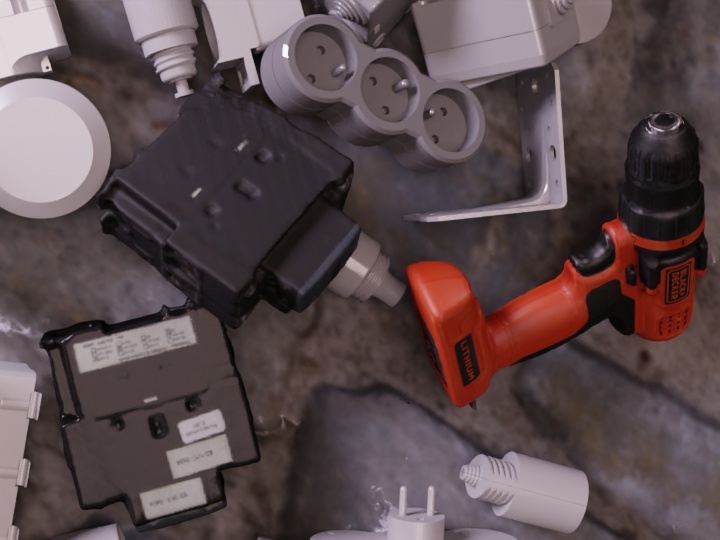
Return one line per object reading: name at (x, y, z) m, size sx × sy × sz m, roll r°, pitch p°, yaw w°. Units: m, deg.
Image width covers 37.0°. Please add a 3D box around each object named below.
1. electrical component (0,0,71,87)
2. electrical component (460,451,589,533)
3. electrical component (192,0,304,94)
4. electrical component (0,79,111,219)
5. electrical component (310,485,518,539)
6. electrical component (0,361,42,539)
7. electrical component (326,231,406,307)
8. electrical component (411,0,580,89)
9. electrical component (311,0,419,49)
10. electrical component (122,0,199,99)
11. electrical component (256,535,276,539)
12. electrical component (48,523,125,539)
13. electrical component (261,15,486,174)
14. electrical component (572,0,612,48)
electrical component at (-0.221, -0.136, 0.633) m, size 0.089 × 0.050 × 0.055 m, roll -17°, pitch 96°, yaw -10°
electrical component at (0.105, 0.144, 0.716) m, size 0.081 × 0.043 × 0.043 m, roll 17°, pitch 89°, yaw -11°
electrical component at (-0.067, -0.155, 0.668) m, size 0.064 × 0.042 × 0.081 m, roll -17°, pitch 97°, yaw -14°
electrical component at (-0.189, -0.073, 0.638) m, size 0.080 × 0.051 × 0.080 m, roll -3°, pitch 102°, yaw -12°
electrical component at (0.036, 0.177, 0.699) m, size 0.138 × 0.052 × 0.073 m, roll 2°, pitch 92°, yaw -12°
electrical component at (-0.231, 0.113, 0.633) m, size 0.063 × 0.079 × 0.121 m, roll 9°, pitch 90°, yaw -27°
electrical component at (0.000, 0.000, 0.688) m, size 0.062 × 0.043 × 0.043 m, roll 34°, pitch 86°, yaw -12°
electrical component at (0.091, -0.150, 0.663) m, size 0.062 × 0.096 × 0.061 m, roll -38°, pitch 117°, yaw -49°
electrical component at (0.017, -0.187, 0.655) m, size 0.048 × 0.099 × 0.099 m, roll 43°, pitch 84°, yaw 3°
electrical component at (-0.118, -0.144, 0.658) m, size 0.040 × 0.040 × 0.078 m, roll -17°, pitch 96°, yaw -10°
electrical component at (-0.059, 0.198, 0.688) m, size 0.040 × 0.040 × 0.046 m, roll 24°, pitch 83°, yaw -11°
electrical component at (-0.176, 0.205, 0.662) m, size 0.077 × 0.044 × 0.079 m, roll -17°, pitch 96°, yaw -10°
electrical component at (0.002, -0.102, 0.661) m, size 0.138 × 0.074 × 0.052 m, roll 23°, pitch 75°, yaw -22°
electrical component at (0.136, -0.214, 0.688) m, size 0.052 × 0.074 × 0.138 m, roll -1°, pitch 93°, yaw -11°
